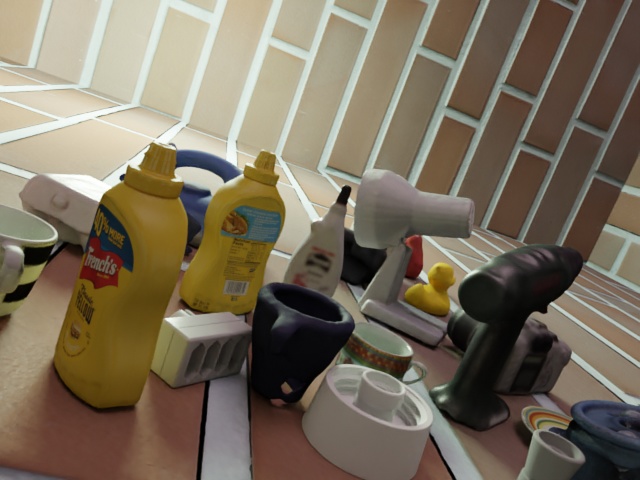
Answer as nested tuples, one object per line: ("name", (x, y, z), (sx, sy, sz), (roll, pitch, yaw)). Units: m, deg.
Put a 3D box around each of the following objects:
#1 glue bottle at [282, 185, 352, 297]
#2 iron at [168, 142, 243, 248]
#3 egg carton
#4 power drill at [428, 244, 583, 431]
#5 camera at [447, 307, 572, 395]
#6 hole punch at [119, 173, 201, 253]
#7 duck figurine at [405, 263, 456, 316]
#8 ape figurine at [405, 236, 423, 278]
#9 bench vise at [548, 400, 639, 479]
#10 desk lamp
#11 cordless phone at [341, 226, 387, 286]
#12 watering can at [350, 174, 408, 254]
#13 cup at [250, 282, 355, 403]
("glue bottle", (0.007, 0.003, 0.810), (0.078, 0.173, 0.037), (18, 12, -11))
("iron", (-0.205, -0.083, 0.909), (0.258, 0.141, 0.119), (23, 12, 11))
("egg carton", (-0.293, -0.034, 0.716), (0.150, 0.069, 0.107), (24, 12, 16))
("power drill", (0.209, 0.098, 0.641), (0.075, 0.208, 0.230), (29, 14, 36))
("camera", (0.260, 0.140, 0.806), (0.144, 0.101, 0.136), (11, 15, -38))
("hole punch", (-0.226, -0.038, 0.796), (0.108, 0.091, 0.101), (27, 13, 28))
("duck figurine", (0.202, 0.081, 1.009), (0.105, 0.086, 0.077), (9, 17, -45))
("ape figurine", (0.190, 0.029, 1.208), (0.078, 0.092, 0.076), (12, 14, -35))
("bench vise", (0.330, 0.168, 0.506), (0.207, 0.220, 0.122), (23, 12, 13))
("desk lamp", (0.131, 0.016, 0.862), (0.202, 0.213, 0.118), (25, 12, 18))
("cordless phone", (0.067, -0.026, 1.015), (0.147, 0.185, 0.094), (25, 12, 19))
("watering can", (0.119, -0.036, 1.124), (0.101, 0.194, 0.173), (19, 12, -6))
("cup", (-0.028, 0.099, 0.506), (0.091, 0.095, 0.118), (23, 12, 10))
